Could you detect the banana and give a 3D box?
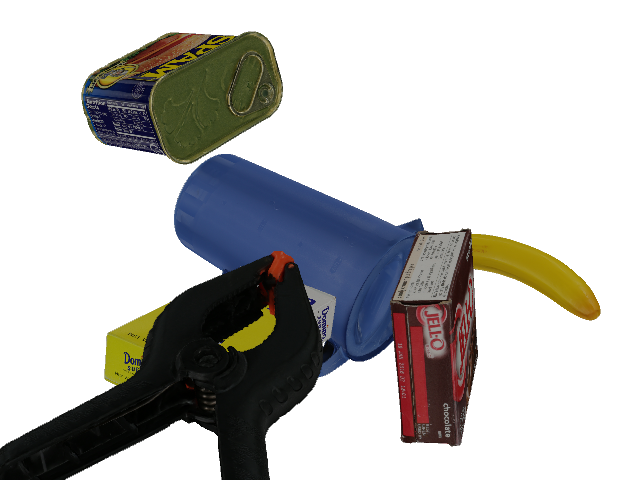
[{"bbox_3d":[0.188,0.030,1.059,0.198,0.069,0.037,14,-32,26],"label":"banana"}]

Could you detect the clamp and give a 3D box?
[{"bbox_3d":[-0.041,0.069,0.450,0.120,0.039,0.171,26,48,19],"label":"clamp"}]

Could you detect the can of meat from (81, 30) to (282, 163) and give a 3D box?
[{"bbox_3d":[-0.090,-0.095,0.681,0.084,0.057,0.101,13,39,44],"label":"can of meat"}]

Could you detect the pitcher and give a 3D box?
[{"bbox_3d":[-0.031,0.016,1.041,0.243,0.145,0.149,28,29,28],"label":"pitcher"}]

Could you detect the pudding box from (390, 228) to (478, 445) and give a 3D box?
[{"bbox_3d":[0.069,0.053,0.629,0.039,0.090,0.113,-1,21,12],"label":"pudding box"}]

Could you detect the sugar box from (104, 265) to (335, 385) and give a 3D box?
[{"bbox_3d":[-0.071,0.071,0.810,0.093,0.048,0.175,19,27,25],"label":"sugar box"}]
